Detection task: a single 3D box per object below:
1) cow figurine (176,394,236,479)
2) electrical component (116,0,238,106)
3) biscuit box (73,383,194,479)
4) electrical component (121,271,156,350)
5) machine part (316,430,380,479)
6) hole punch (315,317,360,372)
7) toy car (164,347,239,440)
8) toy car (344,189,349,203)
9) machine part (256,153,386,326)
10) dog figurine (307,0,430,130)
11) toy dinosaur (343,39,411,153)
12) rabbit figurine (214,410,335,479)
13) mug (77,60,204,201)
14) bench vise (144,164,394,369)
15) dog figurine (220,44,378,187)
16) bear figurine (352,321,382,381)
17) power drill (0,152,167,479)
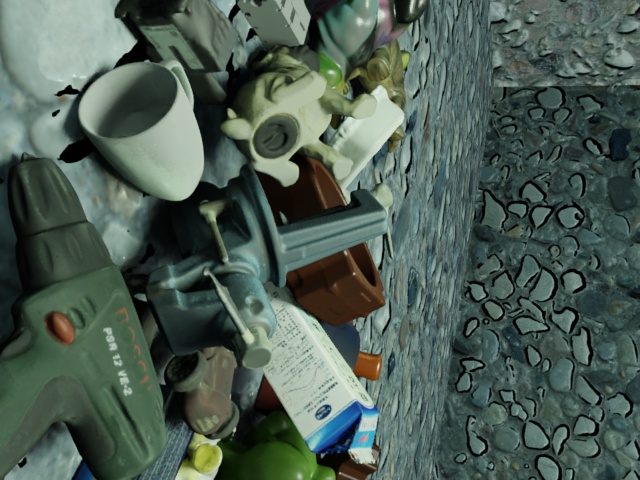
[{"bbox_3d":[-0.130,0.229,0.551,0.098,0.068,0.167,88,21,-65],"label":"cow figurine"},{"bbox_3d":[-0.115,-0.177,0.485,0.119,0.075,0.048,48,52,-55],"label":"electrical component"},{"bbox_3d":[-0.175,0.224,0.459,0.062,0.059,0.203,68,35,-50],"label":"biscuit box"},{"bbox_3d":[-0.168,0.079,0.460,0.078,0.045,0.102,43,56,-61],"label":"electrical component"},{"bbox_3d":[0.007,0.295,0.770,0.056,0.179,0.179,34,59,-30],"label":"machine part"},{"bbox_3d":[0.002,0.130,0.760,0.142,0.092,0.116,43,46,-10],"label":"hole punch"},{"bbox_3d":[-0.104,0.096,0.531,0.202,0.053,0.089,-94,164,-55],"label":"toy car"},{"bbox_3d":[0.043,-0.024,0.926,0.201,0.056,0.073,51,48,-59],"label":"toy car"},{"bbox_3d":[-0.001,-0.002,0.682,0.200,0.087,0.201,44,25,-59],"label":"machine part"},{"bbox_3d":[0.045,-0.265,0.738,0.191,0.109,0.219,-3,119,-34],"label":"dog figurine"},{"bbox_3d":[0.081,-0.322,0.899,0.470,0.105,0.198,62,33,-52],"label":"toy dinosaur"},{"bbox_3d":[-0.059,0.253,0.624,0.170,0.159,0.121,98,-8,-75],"label":"rabbit figurine"},{"bbox_3d":[-0.139,-0.091,0.458,0.107,0.081,0.109,80,19,-58],"label":"mug"},{"bbox_3d":[-0.035,0.004,0.483,0.224,0.241,0.128,-128,-156,-56],"label":"bench vise"},{"bbox_3d":[-0.055,-0.158,0.592,0.172,0.191,0.121,6,123,-43],"label":"dog figurine"},{"bbox_3d":[0.051,0.122,0.902,0.120,0.132,0.196,117,-10,-74],"label":"bear figurine"},{"bbox_3d":[-0.200,0.077,0.325,0.231,0.086,0.207,68,28,-12],"label":"power drill"}]
